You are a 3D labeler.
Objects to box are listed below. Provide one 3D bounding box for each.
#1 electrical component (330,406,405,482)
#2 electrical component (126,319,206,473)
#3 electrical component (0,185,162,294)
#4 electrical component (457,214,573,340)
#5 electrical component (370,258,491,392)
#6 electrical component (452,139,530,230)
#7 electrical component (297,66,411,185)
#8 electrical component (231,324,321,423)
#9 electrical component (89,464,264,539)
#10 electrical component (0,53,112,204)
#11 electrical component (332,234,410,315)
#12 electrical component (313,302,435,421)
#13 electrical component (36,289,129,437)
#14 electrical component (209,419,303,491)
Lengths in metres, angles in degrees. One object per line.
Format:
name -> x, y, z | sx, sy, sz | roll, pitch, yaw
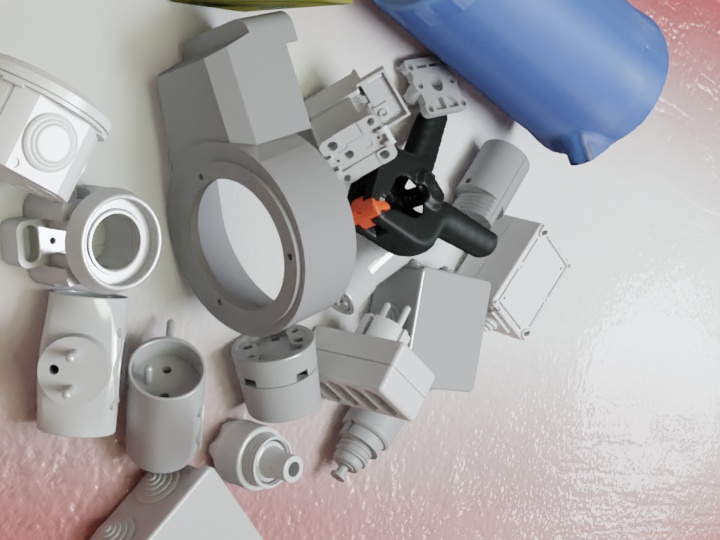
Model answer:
electrical component -> 0.004, 0.120, 0.790 | 0.078, 0.040, 0.040 | -55, 132, -26
electrical component -> -0.114, 0.066, 0.637 | 0.077, 0.044, 0.079 | 105, -14, -47
electrical component -> -0.146, -0.018, 0.589 | 0.078, 0.057, 0.058 | -13, 106, -46
electrical component -> 0.118, 0.010, 0.889 | 0.096, 0.061, 0.061 | -56, 133, -15
electrical component -> 0.050, 0.044, 0.822 | 0.100, 0.048, 0.099 | 12, 87, -48
electrical component -> 0.100, -0.061, 0.865 | 0.081, 0.043, 0.043 | -58, 133, -25
electrical component -> -0.007, -0.093, 0.717 | 0.081, 0.063, 0.042 | -30, 129, 7
electrical component -> -0.054, 0.068, 0.709 | 0.055, 0.055, 0.047 | -30, 121, -41
electrical component -> -0.114, 0.175, 0.661 | 0.099, 0.048, 0.099 | -49, 129, -31
electrical component -> -0.170, -0.072, 0.538 | 0.080, 0.080, 0.051 | 33, 77, -46
electrical component -> 0.000, 0.000, 0.767 | 0.065, 0.044, 0.044 | -48, 128, -26
electrical component -> 0.011, 0.056, 0.755 | 0.047, 0.083, 0.075 | 47, 62, -41
electrical component -> -0.152, 0.052, 0.583 | 0.044, 0.079, 0.077 | 6, 92, -7
electrical component -> -0.064, 0.122, 0.698 | 0.043, 0.062, 0.043 | -10, 103, -47
